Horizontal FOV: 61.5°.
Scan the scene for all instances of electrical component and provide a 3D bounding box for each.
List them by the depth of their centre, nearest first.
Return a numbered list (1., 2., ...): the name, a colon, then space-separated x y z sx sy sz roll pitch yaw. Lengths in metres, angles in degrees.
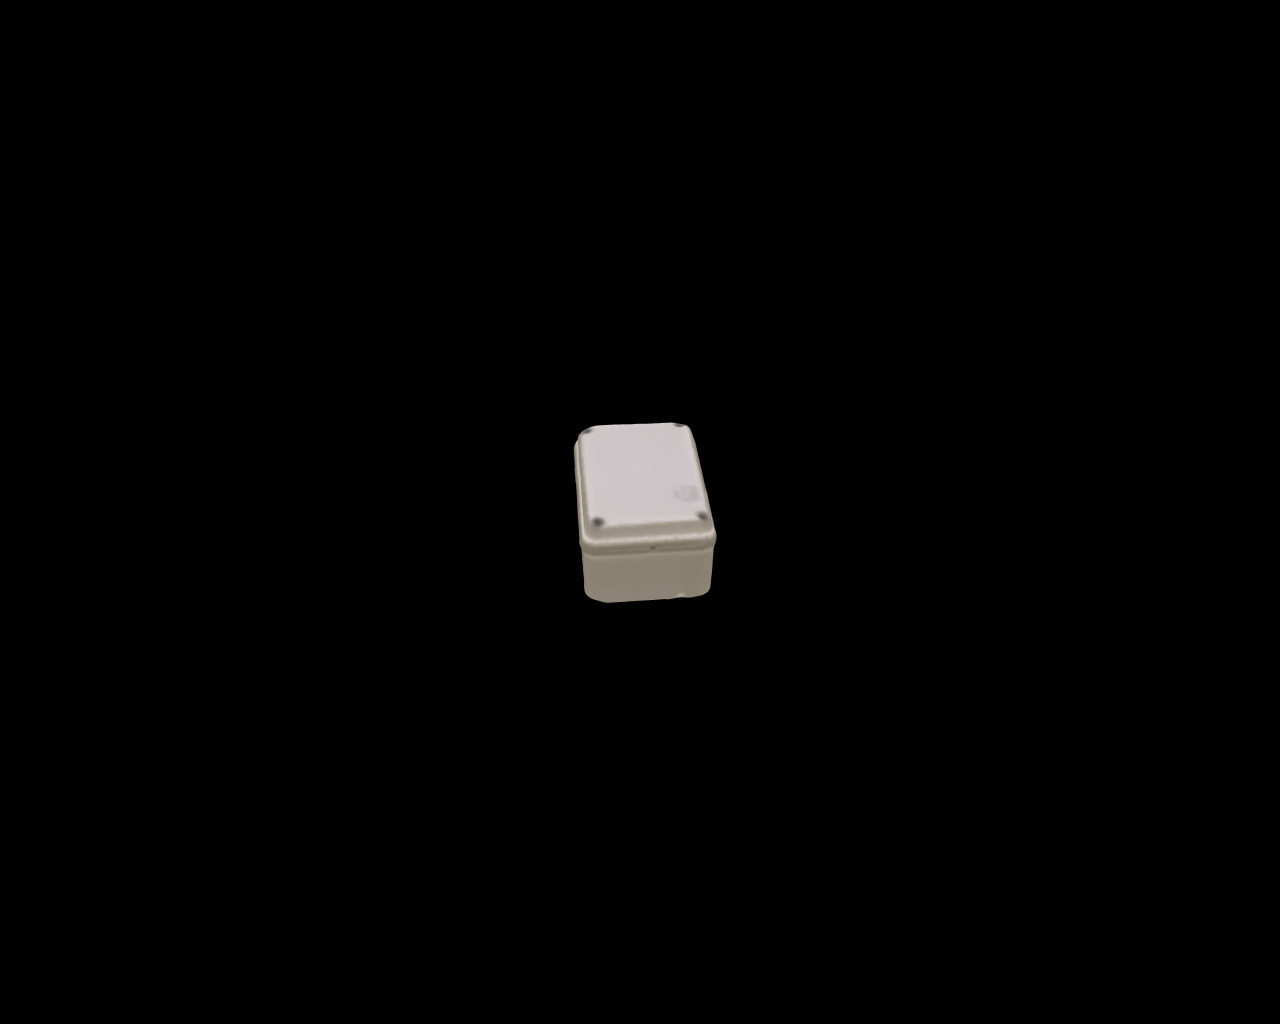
1. electrical component: 0.001 -0.003 0.650 0.078 0.057 0.113 -3 37 -4
